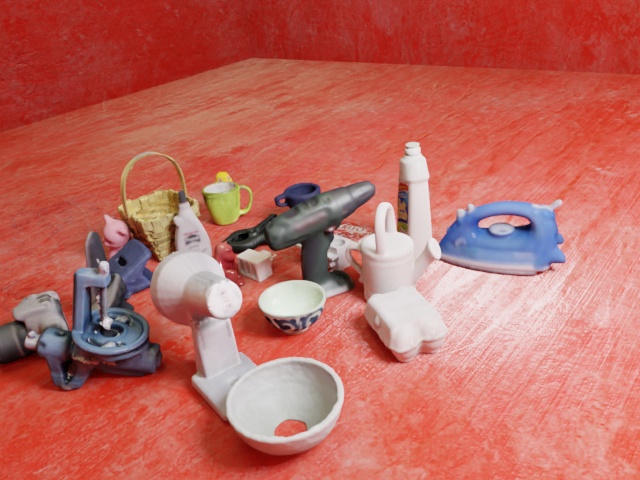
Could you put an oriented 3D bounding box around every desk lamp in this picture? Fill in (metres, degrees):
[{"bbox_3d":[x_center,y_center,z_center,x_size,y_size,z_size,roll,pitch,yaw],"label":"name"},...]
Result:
[{"bbox_3d":[-0.166,0.134,0.898,0.118,0.214,0.202,-25,32,-30],"label":"desk lamp"}]

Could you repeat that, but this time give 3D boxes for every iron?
[{"bbox_3d":[0.356,-0.019,1.149,0.257,0.142,0.119,3,29,18],"label":"iron"}]

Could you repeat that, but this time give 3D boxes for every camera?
[{"bbox_3d":[-0.541,0.161,1.055,0.137,0.101,0.142,-20,30,-24],"label":"camera"}]

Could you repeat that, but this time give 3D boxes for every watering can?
[{"bbox_3d":[0.133,0.022,1.065,0.173,0.194,0.101,-6,28,2],"label":"watering can"}]

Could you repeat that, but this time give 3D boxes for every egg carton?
[{"bbox_3d":[0.141,0.139,0.974,0.107,0.069,0.150,-15,29,-15],"label":"egg carton"}]

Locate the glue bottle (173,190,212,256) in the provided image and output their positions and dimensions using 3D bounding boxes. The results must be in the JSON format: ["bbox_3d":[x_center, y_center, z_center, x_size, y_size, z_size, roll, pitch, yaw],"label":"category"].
[{"bbox_3d":[-0.295,-0.031,1.285,0.078,0.173,0.037,-19,30,-22],"label":"glue bottle"}]

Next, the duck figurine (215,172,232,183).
[{"bbox_3d":[-0.269,-0.150,1.602,0.078,0.086,0.104,-18,30,-20],"label":"duck figurine"}]

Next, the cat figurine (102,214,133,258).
[{"bbox_3d":[-0.481,-0.014,1.356,0.067,0.118,0.127,-15,29,-14],"label":"cat figurine"}]

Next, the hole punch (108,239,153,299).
[{"bbox_3d":[-0.410,0.061,1.226,0.101,0.091,0.108,-25,33,-31],"label":"hole punch"}]

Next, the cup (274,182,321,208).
[{"bbox_3d":[-0.051,-0.080,1.409,0.118,0.095,0.091,-15,29,-15],"label":"cup"}]

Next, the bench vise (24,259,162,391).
[{"bbox_3d":[-0.379,0.142,0.923,0.208,0.220,0.121,-14,28,-14],"label":"bench vise"}]

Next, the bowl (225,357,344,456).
[{"bbox_3d":[-0.045,0.245,0.808,0.167,0.075,0.167,-5,28,3],"label":"bowl"}]

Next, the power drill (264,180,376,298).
[{"bbox_3d":[0.010,0.004,1.111,0.230,0.209,0.075,-17,29,-18],"label":"power drill"}]

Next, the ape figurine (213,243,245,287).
[{"bbox_3d":[-0.197,0.049,1.198,0.076,0.092,0.078,-1,28,11],"label":"ape figurine"}]

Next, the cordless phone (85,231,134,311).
[{"bbox_3d":[-0.419,0.089,1.073,0.094,0.185,0.147,-12,28,-9],"label":"cordless phone"}]
